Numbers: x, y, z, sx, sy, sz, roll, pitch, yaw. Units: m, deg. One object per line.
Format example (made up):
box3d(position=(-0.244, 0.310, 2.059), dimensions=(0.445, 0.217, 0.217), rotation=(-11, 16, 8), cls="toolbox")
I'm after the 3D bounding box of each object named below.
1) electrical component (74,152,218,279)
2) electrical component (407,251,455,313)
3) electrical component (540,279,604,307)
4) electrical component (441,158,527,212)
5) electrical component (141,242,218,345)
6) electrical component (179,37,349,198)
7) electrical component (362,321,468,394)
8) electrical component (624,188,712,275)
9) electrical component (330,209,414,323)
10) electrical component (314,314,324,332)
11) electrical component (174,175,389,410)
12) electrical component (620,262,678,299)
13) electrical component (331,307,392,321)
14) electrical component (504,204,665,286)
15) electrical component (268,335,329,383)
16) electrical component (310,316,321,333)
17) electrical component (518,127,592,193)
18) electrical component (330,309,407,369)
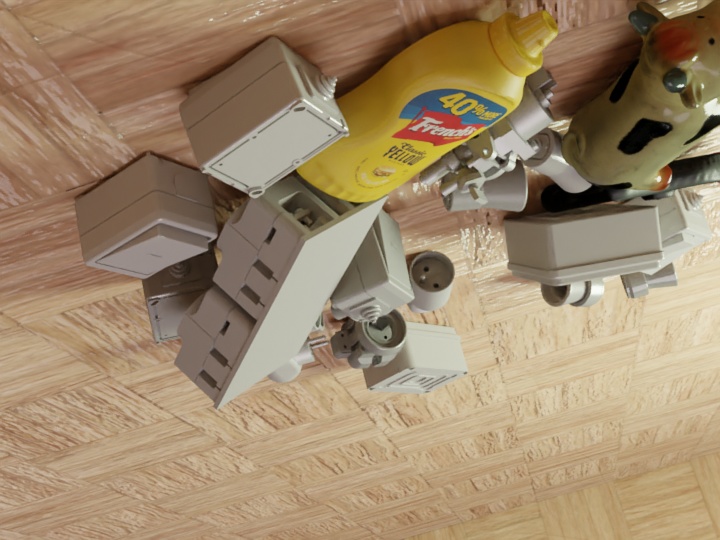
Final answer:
box3d(position=(-0.158, -0.031, 0.775), dimensions=(0.096, 0.061, 0.062), rotation=(-27, 155, 28), cls="electrical component")
box3d(position=(0.068, 0.017, 1.059), dimensions=(0.043, 0.043, 0.081), rotation=(-12, 158, -6), cls="electrical component")
box3d(position=(0.230, 0.018, 1.161), dimensions=(0.055, 0.045, 0.045), rotation=(2, 153, -36), cls="electrical component")
box3d(position=(0.099, -0.067, 0.879), dimensions=(0.065, 0.044, 0.044), rotation=(-5, 157, -10), cls="electrical component")
box3d(position=(-0.149, 0.009, 0.889), dimensions=(0.062, 0.061, 0.096), rotation=(-12, 152, -12), cls="electrical component")
box3d(position=(-0.057, -0.101, 0.678), dimensions=(0.096, 0.061, 0.062), rotation=(-32, 154, 19), cls="electrical component")
box3d(position=(0.061, 0.101, 1.241), dimensions=(0.078, 0.057, 0.113), rotation=(-31, 153, 36), cls="electrical component")
box3d(position=(0.291, -0.041, 1.035), dimensions=(0.096, 0.061, 0.062), rotation=(-30, 153, 34), cls="electrical component")
box3d(position=(0.007, -0.003, 0.901), dimensions=(0.061, 0.096, 0.062), rotation=(-24, 156, 16), cls="electrical component")
box3d(position=(-0.067, 0.045, 1.040), dimensions=(0.055, 0.045, 0.045), rotation=(-17, 158, 6), cls="electrical component")
box3d(position=(-0.067, 0.007, 0.824), dimensions=(0.105, 0.060, 0.186), rotation=(-32, 158, -50), cls="electrical component")
box3d(position=(0.316, 0.004, 1.183), dimensions=(0.055, 0.045, 0.045), rotation=(-18, 158, 9), cls="electrical component")
box3d(position=(0.001, 0.030, 1.049), dimensions=(0.062, 0.043, 0.043), rotation=(-23, 157, 26), cls="electrical component")
box3d(position=(0.199, -0.025, 0.968), dimensions=(0.109, 0.056, 0.109), rotation=(-10, -173, -12), cls="electrical component")
box3d(position=(-0.072, 0.084, 1.133), dimensions=(0.079, 0.043, 0.077), rotation=(-16, 158, 3), cls="electrical component")
box3d(position=(-0.081, 0.027, 0.982), dimensions=(0.077, 0.044, 0.079), rotation=(-6, 142, 10), cls="electrical component")
box3d(position=(0.157, -0.091, 0.859), dimensions=(0.044, 0.044, 0.065), rotation=(-31, 148, 36), cls="electrical component")
box3d(position=(0.015, 0.069, 1.134), dimensions=(0.078, 0.058, 0.057), rotation=(-5, 159, -24), cls="electrical component")
